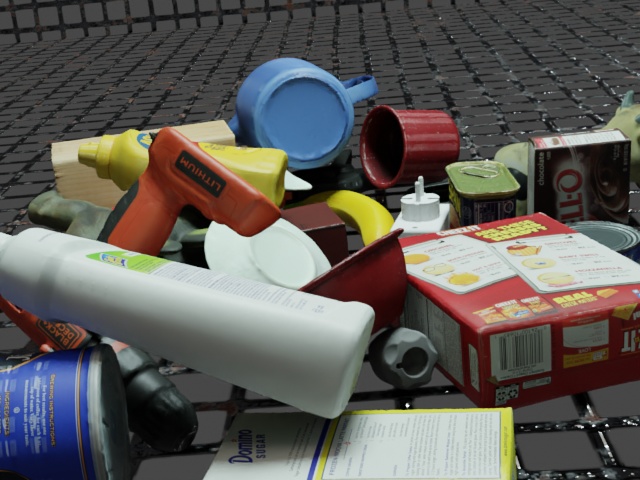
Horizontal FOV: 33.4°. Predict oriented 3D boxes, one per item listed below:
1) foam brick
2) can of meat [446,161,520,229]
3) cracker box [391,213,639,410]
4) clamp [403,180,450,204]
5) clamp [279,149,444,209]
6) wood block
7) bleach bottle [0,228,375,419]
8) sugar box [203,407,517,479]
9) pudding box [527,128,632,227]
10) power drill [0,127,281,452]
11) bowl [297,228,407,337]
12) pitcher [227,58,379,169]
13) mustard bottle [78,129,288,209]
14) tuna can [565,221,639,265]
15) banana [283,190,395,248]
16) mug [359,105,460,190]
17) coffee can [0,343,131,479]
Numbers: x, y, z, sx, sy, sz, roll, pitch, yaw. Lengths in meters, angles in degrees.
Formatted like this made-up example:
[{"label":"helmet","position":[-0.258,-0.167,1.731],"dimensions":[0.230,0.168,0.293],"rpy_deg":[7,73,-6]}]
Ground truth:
[{"label":"foam brick","position":[-0.007,0.001,1.035],"dimensions":[0.053,0.051,0.078],"rpy_deg":[-10,20,-10]},{"label":"can of meat","position":[0.151,-0.021,0.999],"dimensions":[0.057,0.084,0.102],"rpy_deg":[-4,20,-1]},{"label":"cracker box","position":[0.151,0.049,0.823],"dimensions":[0.164,0.072,0.214],"rpy_deg":[-10,18,-15]},{"label":"clamp","position":[0.178,-0.059,1.167],"dimensions":[0.171,0.039,0.120],"rpy_deg":[-23,29,-27]},{"label":"clamp","position":[0.022,-0.074,1.265],"dimensions":[0.209,0.036,0.165],"rpy_deg":[-15,20,-36]},{"label":"wood block","position":[-0.203,-0.075,1.251],"dimensions":[0.206,0.091,0.090],"rpy_deg":[-9,20,-11]},{"label":"bleach bottle","position":[-0.096,0.041,0.669],"dimensions":[0.251,0.068,0.102],"rpy_deg":[16,5,8]},{"label":"sugar box","position":[0.027,0.139,0.634],"dimensions":[0.176,0.048,0.093],"rpy_deg":[-5,17,12]},{"label":"pudding box","position":[0.242,-0.045,1.004],"dimensions":[0.090,0.113,0.039],"rpy_deg":[-6,24,-1]},{"label":"power drill","position":[-0.113,0.030,0.748],"dimensions":[0.184,0.187,0.057],"rpy_deg":[38,-4,18]},{"label":"bowl","position":[0.009,0.057,0.793],"dimensions":[0.162,0.055,0.162],"rpy_deg":[-33,-5,-4]},{"label":"pitcher","position":[-0.018,-0.148,1.225],"dimensions":[0.145,0.149,0.243],"rpy_deg":[26,5,-9]},{"label":"mustard bottle","position":[-0.129,-0.067,0.987],"dimensions":[0.191,0.058,0.096],"rpy_deg":[8,14,3]},{"label":"tuna can","position":[0.244,0.012,0.959],"dimensions":[0.086,0.034,0.086],"rpy_deg":[-5,19,1]},{"label":"banana","position":[0.035,-0.019,1.112],"dimensions":[0.069,0.037,0.198],"rpy_deg":[-36,27,-17]},{"label":"mug","position":[0.097,-0.109,1.205],"dimensions":[0.081,0.093,0.117],"rpy_deg":[-4,23,-30]},{"label":"coffee can","position":[-0.194,0.122,0.654],"dimensions":[0.140,0.103,0.103],"rpy_deg":[-6,19,-2]}]
